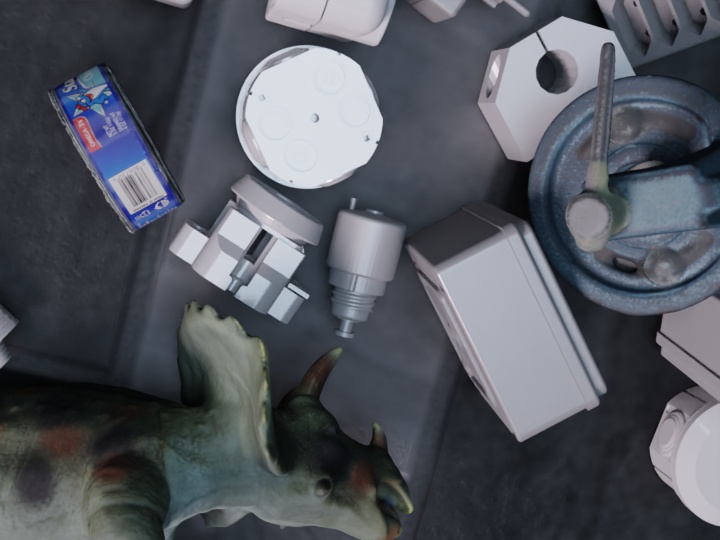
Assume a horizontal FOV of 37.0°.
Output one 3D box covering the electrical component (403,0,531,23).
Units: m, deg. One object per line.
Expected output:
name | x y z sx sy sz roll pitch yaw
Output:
electrical component | 0.071 -0.172 0.599 0.076 0.047 0.083 35 92 -12

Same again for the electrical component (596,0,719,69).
electrical component | 0.193 -0.159 0.611 0.076 0.083 0.047 -36 105 -41

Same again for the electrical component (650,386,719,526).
electrical component | 0.223 0.112 0.662 0.080 0.051 0.080 -1 98 -9

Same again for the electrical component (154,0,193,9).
electrical component | -0.127 -0.204 0.559 0.109 0.056 0.108 15 96 -11

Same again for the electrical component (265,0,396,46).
electrical component | -0.013 -0.152 0.564 0.059 0.095 0.053 14 96 -11

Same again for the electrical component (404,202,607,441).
electrical component | 0.077 0.024 0.598 0.056 0.108 0.108 -27 101 -1

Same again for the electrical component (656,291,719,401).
electrical component | 0.244 0.040 0.618 0.109 0.108 0.056 3 104 -9

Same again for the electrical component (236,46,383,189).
electrical component | -0.028 -0.084 0.594 0.080 0.051 0.080 -1 99 -9

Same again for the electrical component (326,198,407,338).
electrical component | 0.000 0.000 0.617 0.040 0.040 0.078 13 97 -10

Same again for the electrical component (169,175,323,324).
electrical component | -0.057 -0.015 0.597 0.078 0.058 0.057 33 95 -12

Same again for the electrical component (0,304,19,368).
electrical component | -0.223 0.023 0.584 0.043 0.043 0.081 -45 102 0
